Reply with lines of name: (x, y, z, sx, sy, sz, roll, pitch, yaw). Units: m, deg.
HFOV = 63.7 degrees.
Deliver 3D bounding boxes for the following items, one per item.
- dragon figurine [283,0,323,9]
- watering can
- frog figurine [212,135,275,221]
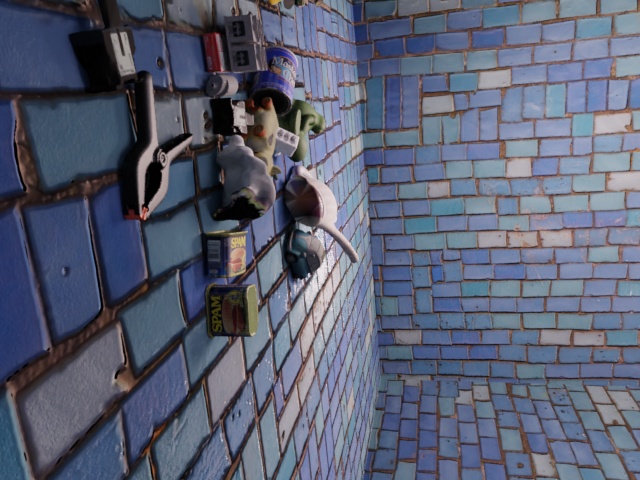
dragon figurine: (-0.090, -0.832, 1.515, 0.403, 0.122, 0.247, 64, 10, -64)
watering can: (0.005, -0.077, 1.529, 0.350, 0.103, 0.225, 60, 19, 7)
frog figurine: (-0.151, -0.123, 1.029, 0.134, 0.122, 0.163, 125, -32, -51)
